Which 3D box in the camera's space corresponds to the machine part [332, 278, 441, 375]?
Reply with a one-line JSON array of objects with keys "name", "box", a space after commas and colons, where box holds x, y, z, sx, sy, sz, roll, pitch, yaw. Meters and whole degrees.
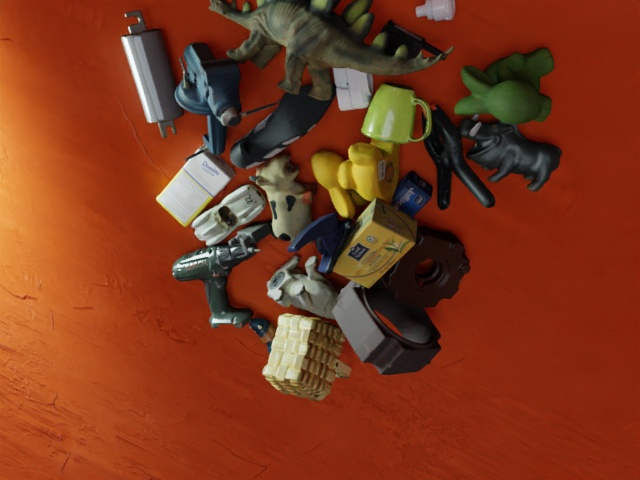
[{"name": "machine part", "box": [0.141, 0.172, 1.111, 0.087, 0.201, 0.202, -55, 50, 26]}]

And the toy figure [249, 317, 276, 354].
[{"name": "toy figure", "box": [-0.119, 0.247, 1.328, 0.064, 0.058, 0.154, -23, 109, 31]}]

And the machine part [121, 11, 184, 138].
[{"name": "machine part", "box": [-0.327, -0.322, 1.060, 0.079, 0.079, 0.242, -3, 116, 17]}]

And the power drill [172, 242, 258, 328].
[{"name": "power drill", "box": [-0.225, 0.106, 1.268, 0.232, 0.086, 0.207, -7, 120, 21]}]

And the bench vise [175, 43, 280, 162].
[{"name": "bench vise", "box": [-0.197, -0.247, 1.017, 0.224, 0.129, 0.240, 48, 147, 26]}]

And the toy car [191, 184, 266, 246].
[{"name": "toy car", "box": [-0.204, -0.053, 1.186, 0.202, 0.056, 0.073, -31, 106, 27]}]

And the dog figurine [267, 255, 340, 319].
[{"name": "dog figurine", "box": [-0.010, 0.136, 1.223, 0.190, 0.121, 0.172, 43, 156, -30]}]

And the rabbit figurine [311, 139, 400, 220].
[{"name": "rabbit figurine", "box": [0.064, -0.129, 1.053, 0.173, 0.122, 0.162, 11, 128, 28]}]

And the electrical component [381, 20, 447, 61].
[{"name": "electrical component", "box": [0.156, -0.328, 0.924, 0.119, 0.075, 0.047, 29, 121, -4]}]

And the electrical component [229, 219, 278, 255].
[{"name": "electrical component", "box": [-0.139, -0.007, 1.175, 0.078, 0.102, 0.045, -1, 118, 46]}]

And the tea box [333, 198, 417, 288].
[{"name": "tea box", "box": [0.101, 0.010, 1.034, 0.098, 0.068, 0.169, 25, 137, -11]}]

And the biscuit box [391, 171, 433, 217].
[{"name": "biscuit box", "box": [0.142, -0.047, 1.090, 0.063, 0.059, 0.202, 37, 121, -6]}]

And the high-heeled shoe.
[{"name": "high-heeled shoe", "box": [-0.070, -0.220, 1.067, 0.249, 0.145, 0.086, -29, 88, -1]}]

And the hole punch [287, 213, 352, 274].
[{"name": "hole punch", "box": [-0.002, -0.003, 1.048, 0.092, 0.142, 0.115, 26, 83, -5]}]

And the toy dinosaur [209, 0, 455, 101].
[{"name": "toy dinosaur", "box": [-0.009, -0.341, 0.902, 0.472, 0.105, 0.198, 31, 116, 21]}]

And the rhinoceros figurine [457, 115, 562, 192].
[{"name": "rhinoceros figurine", "box": [0.335, -0.161, 0.965, 0.190, 0.073, 0.112, 21, 123, 3]}]

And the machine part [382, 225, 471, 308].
[{"name": "machine part", "box": [0.215, 0.057, 1.094, 0.179, 0.056, 0.179, -4, 117, -8]}]

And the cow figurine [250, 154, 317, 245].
[{"name": "cow figurine", "box": [-0.072, -0.087, 1.118, 0.127, 0.085, 0.194, 1, 120, 8]}]

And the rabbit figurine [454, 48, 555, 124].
[{"name": "rabbit figurine", "box": [0.305, -0.244, 0.870, 0.159, 0.170, 0.121, 9, 120, 10]}]
